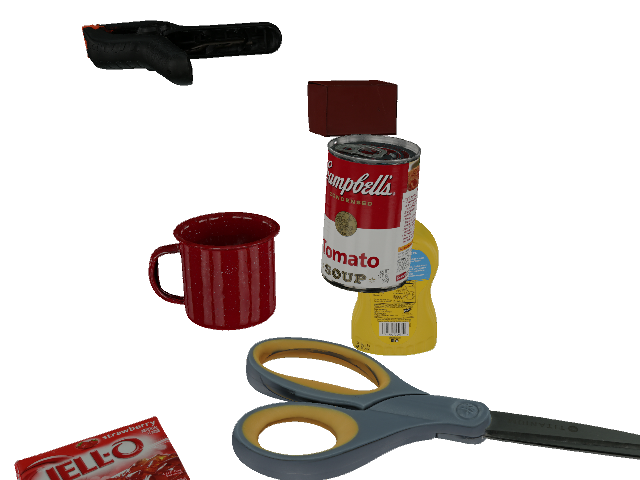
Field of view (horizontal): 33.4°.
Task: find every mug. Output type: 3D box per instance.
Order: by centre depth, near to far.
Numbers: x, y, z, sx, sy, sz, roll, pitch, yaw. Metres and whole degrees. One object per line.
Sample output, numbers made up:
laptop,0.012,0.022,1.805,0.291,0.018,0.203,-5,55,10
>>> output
mug,-0.093,0.028,0.942,0.117,0.081,0.093,-4,20,-8

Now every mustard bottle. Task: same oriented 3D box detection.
mustard bottle,0.081,0.032,1.170,0.096,0.192,0.058,1,26,5

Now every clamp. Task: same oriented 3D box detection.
clamp,-0.118,-0.157,0.855,0.172,0.039,0.120,20,28,41

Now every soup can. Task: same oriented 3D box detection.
soup can,0.036,-0.021,0.787,0.068,0.102,0.068,3,21,-1

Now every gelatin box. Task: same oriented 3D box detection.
gelatin box,-0.124,0.142,0.612,0.089,0.030,0.073,-15,27,-19

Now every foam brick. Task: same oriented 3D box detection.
foam brick,0.032,-0.131,1.060,0.078,0.051,0.053,-3,14,-20

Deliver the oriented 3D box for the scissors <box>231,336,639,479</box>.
scissors,0.050,0.087,0.461,0.202,0.016,0.096,16,35,22
